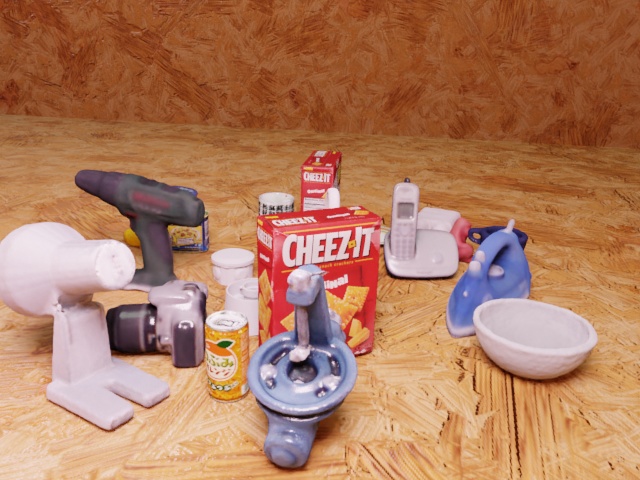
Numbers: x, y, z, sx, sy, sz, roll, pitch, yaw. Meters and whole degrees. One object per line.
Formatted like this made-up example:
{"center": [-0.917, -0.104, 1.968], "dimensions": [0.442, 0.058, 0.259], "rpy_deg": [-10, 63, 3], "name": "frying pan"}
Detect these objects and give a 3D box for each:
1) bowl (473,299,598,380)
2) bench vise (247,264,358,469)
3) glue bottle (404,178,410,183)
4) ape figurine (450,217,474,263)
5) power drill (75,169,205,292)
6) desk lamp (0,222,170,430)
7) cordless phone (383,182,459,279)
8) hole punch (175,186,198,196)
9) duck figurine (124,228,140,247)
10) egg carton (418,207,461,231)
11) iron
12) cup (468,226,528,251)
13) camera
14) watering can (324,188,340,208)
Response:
{"center": [0.300, 0.150, 0.818], "dimensions": [0.167, 0.075, 0.167], "rpy_deg": [2, 19, 0], "name": "bowl"}
{"center": [-0.021, 0.115, 0.660], "dimensions": [0.121, 0.220, 0.207], "rpy_deg": [1, 19, -4], "name": "bench vise"}
{"center": [0.179, -0.048, 1.220], "dimensions": [0.037, 0.173, 0.078], "rpy_deg": [1, 19, -3], "name": "glue bottle"}
{"center": [0.302, -0.003, 1.227], "dimensions": [0.076, 0.092, 0.078], "rpy_deg": [9, 20, 18], "name": "ape figurine"}
{"center": [-0.318, -0.017, 1.018], "dimensions": [0.229, 0.208, 0.075], "rpy_deg": [4, 19, 5], "name": "power drill"}
{"center": [-0.291, 0.090, 0.708], "dimensions": [0.202, 0.214, 0.118], "rpy_deg": [13, 22, 29], "name": "desk lamp"}
{"center": [0.200, -0.018, 1.119], "dimensions": [0.147, 0.185, 0.094], "rpy_deg": [0, 19, -6], "name": "cordless phone"}
{"center": [-0.345, -0.075, 1.359], "dimensions": [0.108, 0.091, 0.101], "rpy_deg": [3, 19, 1], "name": "hole punch"}
{"center": [-0.392, -0.039, 1.257], "dimensions": [0.077, 0.086, 0.104], "rpy_deg": [-1, 20, -10], "name": "duck figurine"}
{"center": [0.268, -0.027, 1.327], "dimensions": [0.107, 0.069, 0.151], "rpy_deg": [10, 21, 22], "name": "egg carton"}
{"center": [0.287, 0.057, 0.980], "dimensions": [0.118, 0.141, 0.259], "rpy_deg": [14, 23, 31], "name": "iron"}
{"center": [0.349, 0.025, 1.148], "dimensions": [0.117, 0.095, 0.092], "rpy_deg": [13, 22, 28], "name": "cup"}
{"center": [-0.233, 0.110, 0.830], "dimensions": [0.137, 0.101, 0.143], "rpy_deg": [-1, 20, -9], "name": "camera"}
{"center": [0.010, 0.004, 1.018], "dimensions": [0.173, 0.194, 0.100], "rpy_deg": [-6, 21, -23], "name": "watering can"}
